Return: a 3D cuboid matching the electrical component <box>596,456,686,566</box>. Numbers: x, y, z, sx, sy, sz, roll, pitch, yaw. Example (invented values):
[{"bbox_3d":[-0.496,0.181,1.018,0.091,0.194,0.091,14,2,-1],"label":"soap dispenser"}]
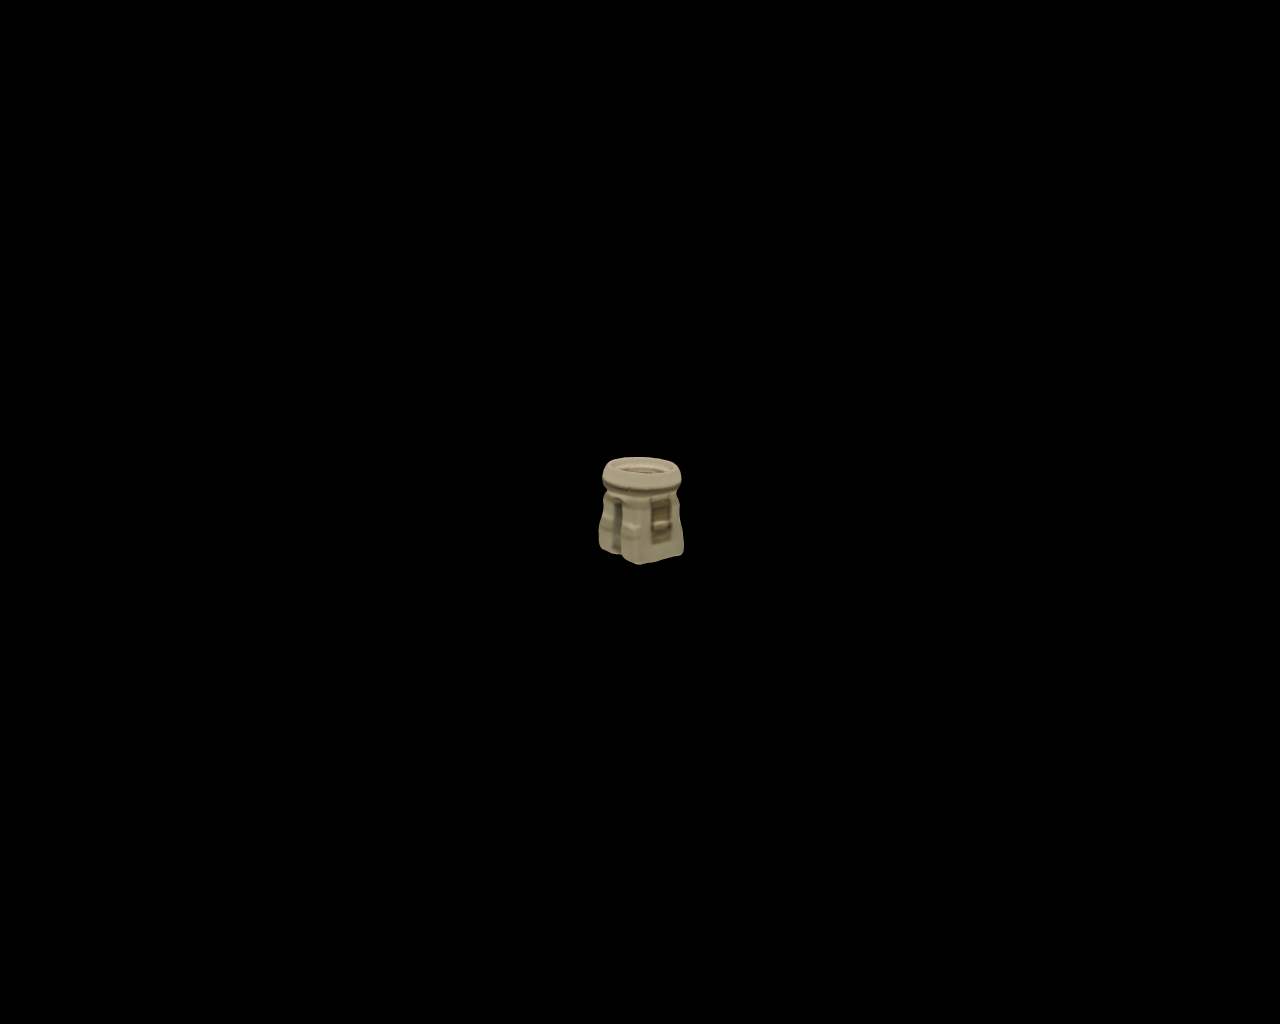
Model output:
[{"bbox_3d":[0.001,-0.003,0.650,0.048,0.055,0.066,-11,19,-34],"label":"electrical component"}]
